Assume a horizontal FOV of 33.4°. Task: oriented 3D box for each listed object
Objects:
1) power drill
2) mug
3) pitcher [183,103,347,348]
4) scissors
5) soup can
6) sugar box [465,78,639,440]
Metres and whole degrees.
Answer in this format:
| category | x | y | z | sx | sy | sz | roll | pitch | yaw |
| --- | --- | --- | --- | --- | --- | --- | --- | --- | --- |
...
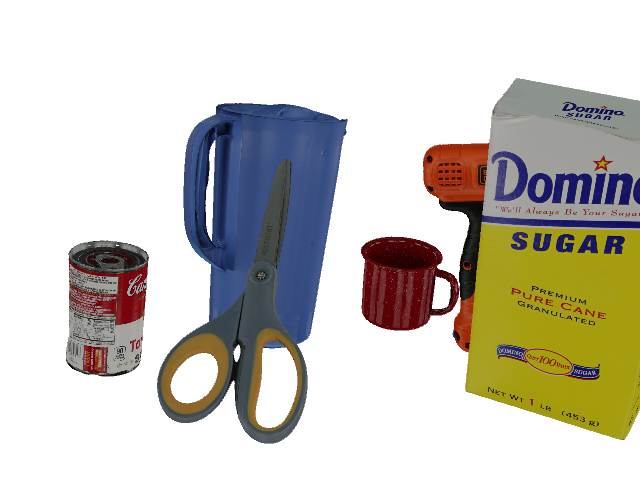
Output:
| category | x | y | z | sx | sy | sz | roll | pitch | yaw |
| --- | --- | --- | --- | --- | --- | --- | --- | --- | --- |
| power drill | 0.183 | 0.004 | 0.924 | 0.184 | 0.188 | 0.057 | 1 | 13 | 14 |
| mug | 0.101 | 0.053 | 1.223 | 0.117 | 0.081 | 0.093 | 11 | 25 | 17 |
| pitcher | -0.060 | -0.018 | 1.089 | 0.149 | 0.243 | 0.145 | 7 | 12 | 2 |
| scissors | -0.054 | 0.033 | 0.652 | 0.096 | 0.202 | 0.016 | -9 | -37 | 0 |
| soup can | -0.188 | 0.060 | 0.933 | 0.068 | 0.102 | 0.068 | 6 | 19 | -2 |
| sugar box | 0.128 | 0.012 | 0.545 | 0.093 | 0.176 | 0.048 | 14 | 37 | 22 |
